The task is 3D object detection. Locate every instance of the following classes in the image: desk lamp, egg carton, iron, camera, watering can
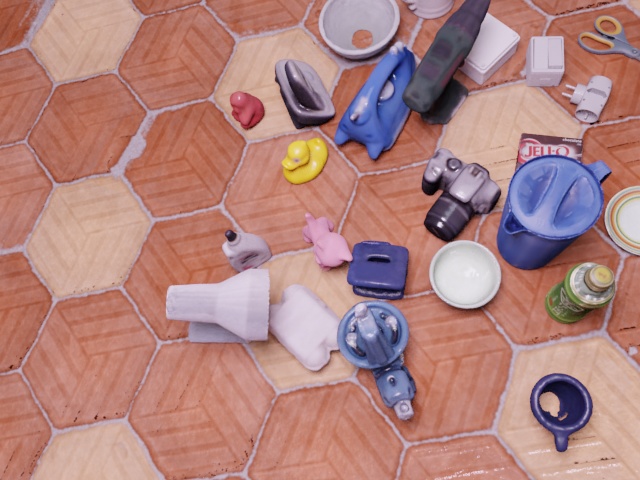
[{"bbox_3d":[-0.163,0.122,0.989,0.203,0.214,0.118,-3,73,9],"label":"desk lamp"},{"bbox_3d":[-0.026,0.155,1.033,0.150,0.069,0.107,41,83,18],"label":"egg carton"},{"bbox_3d":[0.120,-0.296,1.108,0.118,0.141,0.258,24,79,16],"label":"iron"},{"bbox_3d":[0.238,-0.079,1.045,0.143,0.101,0.137,36,82,17],"label":"camera"},{"bbox_3d":[0.226,-0.550,1.140,0.100,0.194,0.173,26,79,16],"label":"watering can"}]

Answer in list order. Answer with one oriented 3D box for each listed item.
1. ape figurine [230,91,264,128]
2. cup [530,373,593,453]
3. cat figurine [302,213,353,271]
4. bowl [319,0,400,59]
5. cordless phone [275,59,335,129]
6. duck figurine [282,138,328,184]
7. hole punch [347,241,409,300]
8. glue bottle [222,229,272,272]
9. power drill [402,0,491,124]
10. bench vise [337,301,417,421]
[{"bbox_3d":[-0.157,-0.275,1.173,0.076,0.092,0.078,-6,72,7],"label":"ape figurine"},{"bbox_3d":[0.378,0.277,0.918,0.091,0.095,0.118,2,74,10],"label":"cup"},{"bbox_3d":[0.010,0.004,1.048,0.067,0.118,0.127,-32,71,-1],"label":"cat figurine"},{"bbox_3d":[0.084,-0.440,1.193,0.167,0.075,0.167,-3,73,8],"label":"bowl"},{"bbox_3d":[-0.042,-0.315,1.117,0.094,0.185,0.147,-27,71,1],"label":"cordless phone"},{"bbox_3d":[-0.034,-0.167,1.123,0.104,0.086,0.077,-43,72,-5],"label":"duck figurine"},{"bbox_3d":[0.104,0.049,1.033,0.108,0.091,0.101,5,74,11],"label":"hole punch"},{"bbox_3d":[-0.143,0.013,1.040,0.078,0.173,0.037,-32,71,-1],"label":"glue bottle"},{"bbox_3d":[0.234,-0.315,1.060,0.075,0.208,0.230,32,81,17],"label":"power drill"},{"bbox_3d":[0.107,0.177,0.926,0.121,0.220,0.207,-40,71,-4],"label":"bench vise"}]
